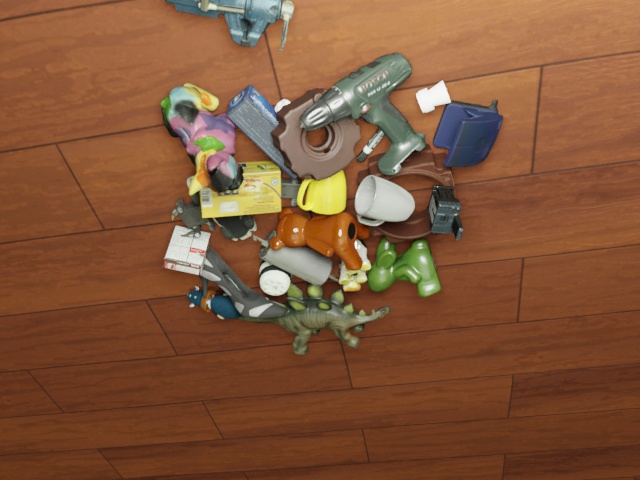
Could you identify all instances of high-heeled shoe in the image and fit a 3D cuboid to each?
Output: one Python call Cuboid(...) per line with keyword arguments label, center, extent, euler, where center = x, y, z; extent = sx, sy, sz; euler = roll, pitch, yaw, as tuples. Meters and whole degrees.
Cuboid(label="high-heeled shoe", center=(-0.197, 0.101, 1.330), extent=(0.249, 0.086, 0.145), euler=(13, 112, 8))

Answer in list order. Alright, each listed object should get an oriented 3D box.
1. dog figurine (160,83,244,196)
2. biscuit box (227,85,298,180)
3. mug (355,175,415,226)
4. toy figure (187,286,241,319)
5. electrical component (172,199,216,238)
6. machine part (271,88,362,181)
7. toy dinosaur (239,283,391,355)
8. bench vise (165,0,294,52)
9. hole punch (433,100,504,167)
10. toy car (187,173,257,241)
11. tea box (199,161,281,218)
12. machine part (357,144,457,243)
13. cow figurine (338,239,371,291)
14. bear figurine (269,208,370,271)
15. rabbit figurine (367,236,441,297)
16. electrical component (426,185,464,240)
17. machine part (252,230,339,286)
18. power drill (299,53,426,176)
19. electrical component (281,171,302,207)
Cuboid(label="dog figurine", center=(-0.227, -0.181, 1.019), extent=(0.191, 0.219, 0.108), euler=(35, 120, -26))
Cuboid(label="biscuit box", center=(-0.096, -0.216, 1.089), extent=(0.063, 0.059, 0.202), euler=(-31, 124, 26))
Cuboid(label="mug", center=(0.131, -0.068, 1.088), extent=(0.107, 0.081, 0.109), euler=(13, 125, -22))
Cuboid(label="toy figure", center=(-0.277, 0.167, 1.414), extent=(0.155, 0.064, 0.057), euler=(14, 143, 20))
Cuboid(label="electrical component", center=(-0.297, -0.050, 1.248), extent=(0.078, 0.045, 0.102), euler=(-9, 130, 11))
Cuboid(label="machine part", center=(-0.004, -0.203, 1.053), extent=(0.179, 0.056, 0.179), euler=(-8, 114, -18))
Cuboid(label="toy dinosaur", center=(-0.046, 0.199, 1.426), extent=(0.472, 0.105, 0.198), euler=(-10, 123, 16))
Cuboid(label="bench vise", center=(-0.140, -0.432, 0.857), extent=(0.224, 0.129, 0.240), euler=(17, 142, -2))
Cuboid(label="hole punch", center=(0.300, -0.205, 1.072), extent=(0.116, 0.092, 0.142), euler=(5, 127, -8))
Cuboid(label="toy car", center=(-0.221, -0.076, 1.218), extent=(0.073, 0.056, 0.201), euler=(-27, 126, 14))
Cuboid(label="tea box", center=(-0.169, -0.108, 1.130), extent=(0.170, 0.068, 0.098), euler=(-4, 120, -13))
Cuboid(label="machine part", center=(0.192, -0.095, 1.170), extent=(0.201, 0.087, 0.201), euler=(-11, 131, 10))
Cuboid(label="cow figurine", center=(0.078, 0.059, 1.314), extent=(0.068, 0.098, 0.167), euler=(-1, 150, -5))
Cuboid(label="bear figurine", center=(-0.004, -0.006, 1.216), extent=(0.196, 0.120, 0.131), euler=(-3, 150, 32))
Cuboid(label="rabbit figurine", center=(0.189, 0.072, 1.290), extent=(0.170, 0.121, 0.158), euler=(-18, 122, 13))
Cuboid(label="electrical component", center=(0.250, -0.048, 1.075), extent=(0.048, 0.119, 0.074), euler=(5, 133, -3))
Cuboid(label="machine part", center=(-0.058, 0.045, 1.304), extent=(0.243, 0.079, 0.079), euler=(27, 126, -20))
Cuboid(label="power drill", center=(0.096, -0.222, 1.016), extent=(0.232, 0.086, 0.207), euler=(-42, 116, -4))
Cuboid(label="electrical component", center=(-0.073, -0.115, 1.201), extent=(0.063, 0.021, 0.093), euler=(2, 132, 0))
